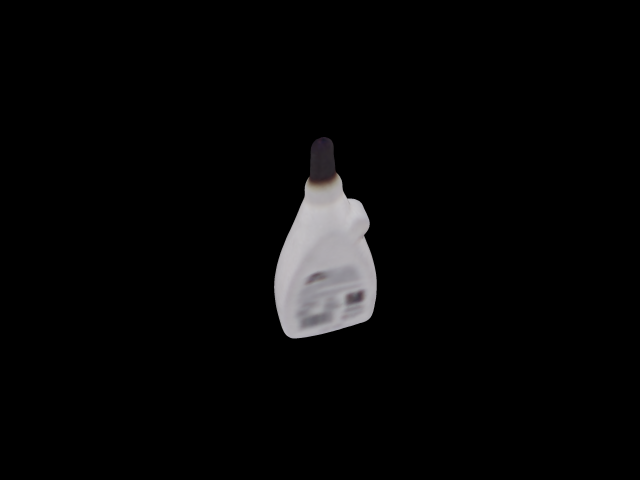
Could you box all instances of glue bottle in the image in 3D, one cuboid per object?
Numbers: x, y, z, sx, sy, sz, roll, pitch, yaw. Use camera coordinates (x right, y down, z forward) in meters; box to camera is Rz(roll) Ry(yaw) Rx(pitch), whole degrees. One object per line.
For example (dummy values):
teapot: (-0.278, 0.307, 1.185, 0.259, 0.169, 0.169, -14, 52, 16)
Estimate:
glue bottle: (0.004, 0.001, 0.400, 0.078, 0.173, 0.037, -12, 47, -11)
